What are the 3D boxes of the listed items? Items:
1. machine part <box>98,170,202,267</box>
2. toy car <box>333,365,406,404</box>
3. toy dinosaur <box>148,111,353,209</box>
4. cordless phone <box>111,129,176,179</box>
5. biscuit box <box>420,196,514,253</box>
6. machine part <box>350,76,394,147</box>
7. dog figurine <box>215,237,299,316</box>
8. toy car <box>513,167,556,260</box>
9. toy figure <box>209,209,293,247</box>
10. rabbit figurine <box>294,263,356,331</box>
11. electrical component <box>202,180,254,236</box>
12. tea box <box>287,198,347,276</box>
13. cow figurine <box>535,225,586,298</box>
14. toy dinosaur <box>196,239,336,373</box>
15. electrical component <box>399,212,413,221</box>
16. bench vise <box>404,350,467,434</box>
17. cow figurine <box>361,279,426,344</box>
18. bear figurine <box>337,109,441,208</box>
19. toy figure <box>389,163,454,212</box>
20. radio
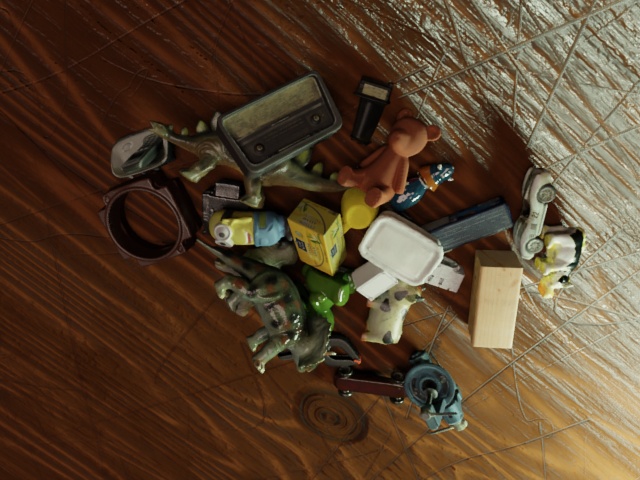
[{"bbox_3d":[-0.401,-0.048,1.268,0.202,0.087,0.200,-18,109,13],"label":"machine part"},{"bbox_3d":[0.135,0.370,1.389,0.202,0.053,0.089,3,118,11],"label":"toy car"},{"bbox_3d":[-0.127,-0.167,1.142,0.471,0.105,0.198,21,93,-16],"label":"toy dinosaur"},{"bbox_3d":[-0.404,-0.171,1.162,0.147,0.184,0.088,-14,115,13],"label":"cordless phone"},{"bbox_3d":[0.320,-0.029,1.188,0.203,0.059,0.062,-21,108,17],"label":"biscuit box"},{"bbox_3d":[0.102,-0.268,1.129,0.084,0.039,0.138,11,112,-6],"label":"machine part"},{"bbox_3d":[-0.130,0.085,1.268,0.191,0.121,0.172,-9,112,11],"label":"dog figurine"},{"bbox_3d":[0.454,-0.055,1.150,0.056,0.073,0.201,5,114,2],"label":"toy car"},{"bbox_3d":[-0.153,-0.027,1.186,0.180,0.089,0.082,-4,112,-7],"label":"toy figure"},{"bbox_3d":[-0.004,0.147,1.275,0.159,0.121,0.170,14,111,8],"label":"rabbit figurine"},{"bbox_3d":[-0.214,-0.072,1.247,0.115,0.058,0.134,6,114,3],"label":"electrical component"},{"bbox_3d":[-0.002,-0.004,1.182,0.098,0.068,0.169,24,154,25],"label":"tea box"},{"bbox_3d":[0.533,0.049,1.191,0.098,0.068,0.167,-3,114,3],"label":"cow figurine"},{"bbox_3d":[-0.103,0.143,1.190,0.192,0.131,0.404,-27,100,-8],"label":"toy dinosaur"},{"bbox_3d":[0.161,-0.019,1.221,0.075,0.048,0.119,31,114,-6],"label":"electrical component"},{"bbox_3d":[0.276,0.386,1.286,0.129,0.240,0.223,-19,93,19],"label":"bench vise"},{"bbox_3d":[0.175,0.160,1.277,0.127,0.085,0.194,13,112,9],"label":"cow figurine"},{"bbox_3d":[0.147,-0.172,1.107,0.120,0.132,0.195,43,116,23],"label":"bear figurine"},{"bbox_3d":[0.217,-0.121,1.164,0.154,0.064,0.058,-35,67,15],"label":"toy figure"},{"bbox_3d":[-0.079,-0.226,1.070,0.230,0.073,0.131,-30,94,-12],"label":"radio"}]
